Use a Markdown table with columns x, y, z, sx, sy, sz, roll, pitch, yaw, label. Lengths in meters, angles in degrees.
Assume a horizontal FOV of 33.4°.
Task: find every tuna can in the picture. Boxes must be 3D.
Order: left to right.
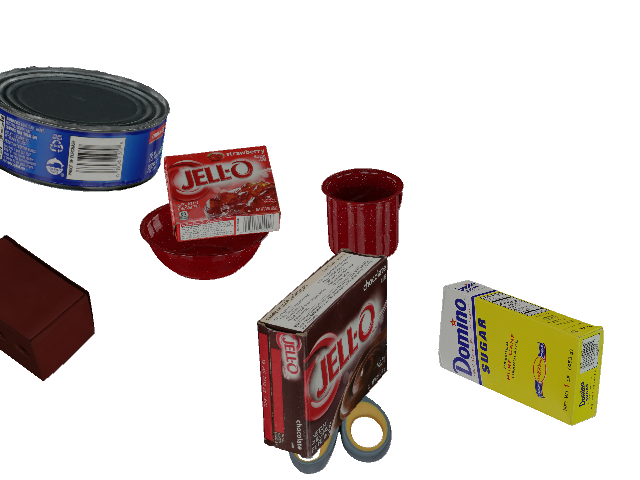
| x | y | z | sx | sy | sz | roll | pitch | yaw | label |
| --- | --- | --- | --- | --- | --- | --- | --- | --- | --- |
| -0.118 | -0.055 | 0.516 | 0.086 | 0.034 | 0.086 | 10 | 24 | -5 | tuna can |

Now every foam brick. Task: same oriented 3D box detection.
| x | y | z | sx | sy | sz | roll | pitch | yaw | label |
| --- | --- | --- | --- | --- | --- | --- | --- | --- | --- |
| -0.197 | 0.045 | 0.712 | 0.078 | 0.051 | 0.053 | 31 | -34 | 19 | foam brick |

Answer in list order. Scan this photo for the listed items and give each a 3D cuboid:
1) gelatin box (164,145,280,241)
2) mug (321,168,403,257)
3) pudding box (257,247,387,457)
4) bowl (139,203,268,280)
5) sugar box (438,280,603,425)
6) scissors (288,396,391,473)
| x | y | z | sx | sy | sz | roll | pitch | yaw | label |
| --- | --- | --- | --- | --- | --- | --- | --- | --- | --- |
| -0.083 | -0.040 | 0.891 | 0.089 | 0.073 | 0.030 | -6 | -35 | -10 | gelatin box |
| 0.056 | -0.032 | 1.235 | 0.093 | 0.081 | 0.117 | 18 | 35 | 33 | mug |
| 0.004 | 0.068 | 0.674 | 0.039 | 0.090 | 0.113 | 12 | 30 | 24 | pudding box |
| -0.143 | 0.004 | 1.331 | 0.162 | 0.055 | 0.162 | 1 | 28 | -1 | bowl |
| 0.194 | 0.107 | 1.059 | 0.048 | 0.093 | 0.177 | -12 | 20 | -40 | sugar box |
| 0.027 | 0.119 | 0.937 | 0.096 | 0.016 | 0.201 | 7 | 47 | 14 | scissors |
